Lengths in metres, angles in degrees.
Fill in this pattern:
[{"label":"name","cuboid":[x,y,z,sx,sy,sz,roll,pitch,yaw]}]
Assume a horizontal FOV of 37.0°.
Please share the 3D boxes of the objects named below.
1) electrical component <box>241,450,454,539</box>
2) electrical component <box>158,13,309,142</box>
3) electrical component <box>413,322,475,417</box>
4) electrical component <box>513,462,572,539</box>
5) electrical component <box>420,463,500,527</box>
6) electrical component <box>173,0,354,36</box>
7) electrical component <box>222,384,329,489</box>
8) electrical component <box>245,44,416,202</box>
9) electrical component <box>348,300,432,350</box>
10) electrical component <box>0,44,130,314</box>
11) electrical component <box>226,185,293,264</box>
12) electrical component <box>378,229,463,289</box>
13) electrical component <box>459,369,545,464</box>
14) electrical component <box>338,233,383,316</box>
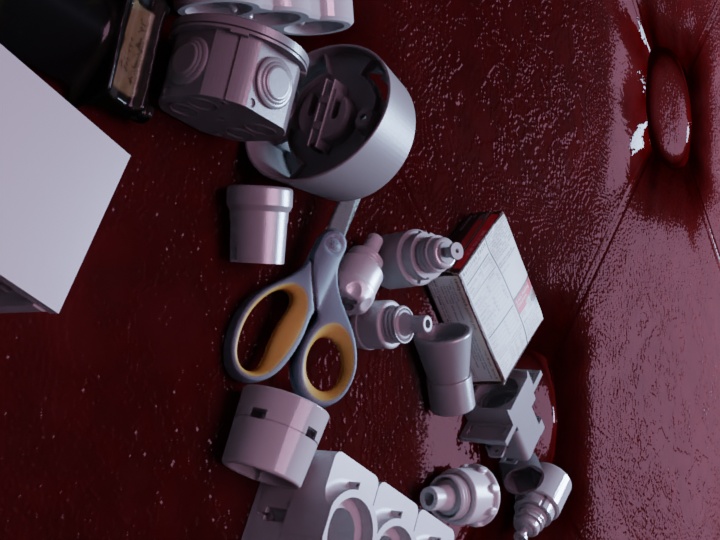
[{"label":"electrical component","cuboid":[-0.003,0.185,0.694,0.150,0.062,0.089,43,55,-42]},{"label":"electrical component","cuboid":[-0.072,-0.108,0.610,0.080,0.080,0.051,25,74,-49]},{"label":"electrical component","cuboid":[0.066,0.077,0.812,0.044,0.044,0.065,-29,115,-50]},{"label":"electrical component","cuboid":[0.151,0.199,0.913,0.078,0.040,0.040,-51,126,-41]},{"label":"electrical component","cuboid":[0.072,0.170,0.810,0.062,0.048,0.048,8,81,-45]},{"label":"electrical component","cuboid":[-0.058,-0.190,0.656,0.138,0.052,0.073,-6,92,-53]},{"label":"electrical component","cuboid":[-0.052,0.101,0.644,0.055,0.055,0.047,40,61,-44]},{"label":"electrical component","cuboid":[-0.017,-0.091,0.668,0.064,0.099,0.099,26,67,-56]},{"label":"electrical component","cuboid":[0.021,0.037,0.736,0.035,0.061,0.035,5,83,-53]},{"label":"electrical component","cuboid":[-0.187,-0.054,0.469,0.150,0.062,0.089,44,54,-42]},{"label":"electrical component","cuboid":[-0.061,-0.027,0.652,0.040,0.040,0.046,1,92,-53]},{"label":"electrical component","cuboid":[0.041,-0.009,0.758,0.040,0.078,0.040,6,80,-40]},{"label":"electrical component","cuboid":[0.119,0.119,0.877,0.081,0.042,0.063,-54,132,-39]},{"label":"electrical component","cuboid":[0.000,0.000,0.734,0.035,0.035,0.061,56,45,-34]}]
